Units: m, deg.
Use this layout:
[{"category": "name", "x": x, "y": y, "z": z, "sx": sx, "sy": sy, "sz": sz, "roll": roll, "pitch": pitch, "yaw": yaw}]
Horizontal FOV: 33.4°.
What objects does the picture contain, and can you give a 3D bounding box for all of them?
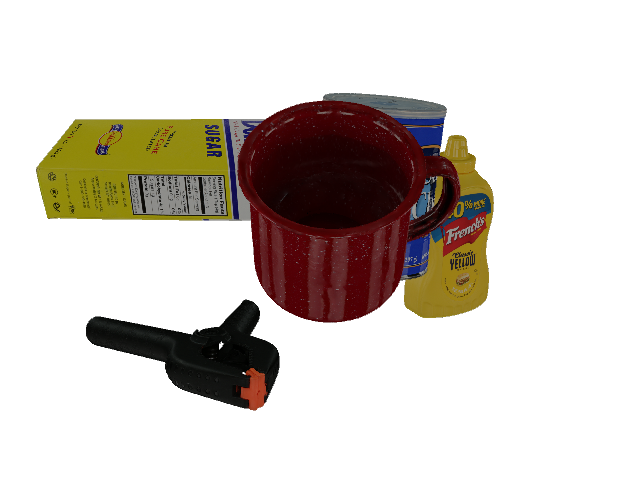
[{"category": "clamp", "x": -0.087, "y": 0.092, "z": 0.910, "sx": 0.164, "sy": 0.036, "sz": 0.210, "roll": -8, "pitch": 17, "yaw": -33}, {"category": "coffee can", "x": 0.047, "y": -0.047, "z": 0.895, "sx": 0.103, "sy": 0.140, "sz": 0.103, "roll": 5, "pitch": 14, "yaw": -1}, {"category": "sugar box", "x": -0.097, "y": -0.051, "z": 0.744, "sx": 0.176, "sy": 0.048, "sz": 0.093, "roll": -2, "pitch": 29, "yaw": 7}, {"category": "mug", "x": 0.017, "y": -0.014, "z": 0.555, "sx": 0.117, "sy": 0.093, "sz": 0.081, "roll": -14, "pitch": -38, "yaw": -12}, {"category": "mustard bottle", "x": 0.138, "y": -0.017, "z": 1.129, "sx": 0.096, "sy": 0.192, "sz": 0.058, "roll": -11, "pitch": 24, "yaw": -27}]
